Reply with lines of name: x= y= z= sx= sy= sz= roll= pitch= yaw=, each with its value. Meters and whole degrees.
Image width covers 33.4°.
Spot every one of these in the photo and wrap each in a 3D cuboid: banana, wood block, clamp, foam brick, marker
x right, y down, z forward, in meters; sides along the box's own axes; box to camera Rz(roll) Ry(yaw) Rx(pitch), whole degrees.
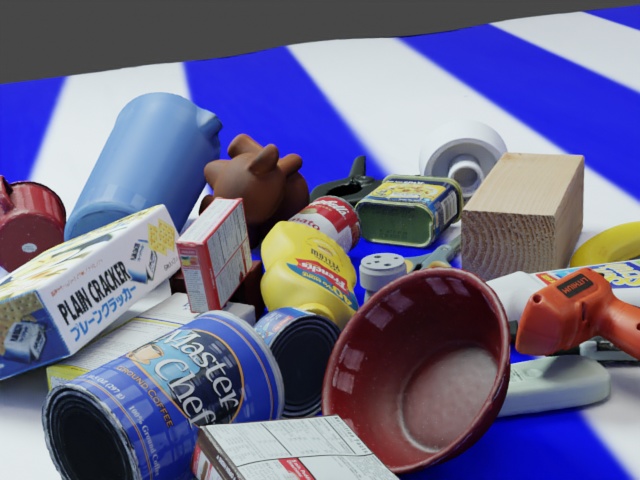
banana: x=0.297 y=0.016 z=1.064 sx=0.070 sy=0.037 sz=0.197 roll=27 pitch=34 yaw=27
wood block: x=0.212 y=-0.019 z=1.095 sx=0.091 sy=0.090 sz=0.205 roll=3 pitch=21 yaw=20
clamp: x=0.064 y=-0.060 z=1.317 sx=0.165 sy=0.036 sz=0.209 roll=9 pitch=24 yaw=34
foam brick: x=-0.096 y=0.051 z=1.023 sx=0.078 sy=0.053 sz=0.051 roll=0 pitch=20 yaw=16
marker: x=0.247 y=0.092 z=0.882 sx=0.121 sy=0.020 sz=0.020 roll=-1 pitch=20 yaw=10

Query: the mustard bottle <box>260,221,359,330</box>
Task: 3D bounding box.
mustard bottle: x=-0.009 y=0.049 z=0.969 sx=0.096 sy=0.058 sz=0.191 roll=35 pitch=17 yaw=-14

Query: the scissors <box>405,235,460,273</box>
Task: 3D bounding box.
scissors: x=0.111 y=0.017 z=1.126 sx=0.096 sy=0.016 sz=0.201 roll=2 pitch=21 yaw=15

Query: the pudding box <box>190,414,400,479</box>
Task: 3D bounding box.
pudding box: x=-0.015 y=0.154 z=0.694 sx=0.113 sy=0.039 sz=0.090 roll=3 pitch=20 yaw=-32

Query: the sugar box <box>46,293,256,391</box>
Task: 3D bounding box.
sugar box: x=-0.138 y=0.099 z=0.912 sx=0.093 sy=0.048 sz=0.175 roll=8 pitch=19 yaw=30

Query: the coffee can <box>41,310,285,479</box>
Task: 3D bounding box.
coffee can: x=-0.109 y=0.122 z=0.757 sx=0.103 sy=0.103 sz=0.140 roll=13 pitch=26 yaw=39

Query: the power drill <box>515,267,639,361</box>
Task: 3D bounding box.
power drill: x=0.242 y=0.092 z=0.784 sx=0.188 sy=0.057 sz=0.184 roll=28 pitch=27 yaw=32

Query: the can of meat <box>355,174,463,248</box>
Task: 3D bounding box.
can of meat: x=0.100 y=-0.033 z=1.206 sx=0.102 sy=0.057 sz=0.083 roll=6 pitch=25 yaw=28

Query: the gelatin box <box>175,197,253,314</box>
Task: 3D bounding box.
gelatin box: x=-0.093 y=0.013 z=0.950 sx=0.030 sy=0.073 sz=0.089 roll=3 pitch=30 yaw=20

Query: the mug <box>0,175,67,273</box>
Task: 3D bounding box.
mug: x=-0.330 y=-0.019 z=1.184 sx=0.093 sy=0.117 sz=0.081 roll=-26 pitch=29 yaw=-7

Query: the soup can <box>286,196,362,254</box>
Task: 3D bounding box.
soup can: x=-0.007 y=0.001 z=1.119 sx=0.069 sy=0.068 sz=0.102 roll=6 pitch=23 yaw=26

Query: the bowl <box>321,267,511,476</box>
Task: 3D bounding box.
bowl: x=0.079 y=0.102 z=0.771 sx=0.162 sy=0.055 sz=0.162 roll=-26 pitch=45 yaw=29

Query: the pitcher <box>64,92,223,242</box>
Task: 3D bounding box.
pitcher: x=-0.207 y=-0.052 z=1.197 sx=0.145 sy=0.149 sz=0.242 roll=17 pitch=34 yaw=-2

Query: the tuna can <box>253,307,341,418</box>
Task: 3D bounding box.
tuna can: x=-0.021 y=0.096 z=0.834 sx=0.085 sy=0.086 sz=0.034 roll=-20 pitch=23 yaw=-36

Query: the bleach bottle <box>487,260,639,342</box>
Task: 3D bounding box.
bleach bottle: x=0.242 y=0.057 z=0.921 sx=0.251 sy=0.068 sz=0.102 roll=-5 pitch=20 yaw=6
